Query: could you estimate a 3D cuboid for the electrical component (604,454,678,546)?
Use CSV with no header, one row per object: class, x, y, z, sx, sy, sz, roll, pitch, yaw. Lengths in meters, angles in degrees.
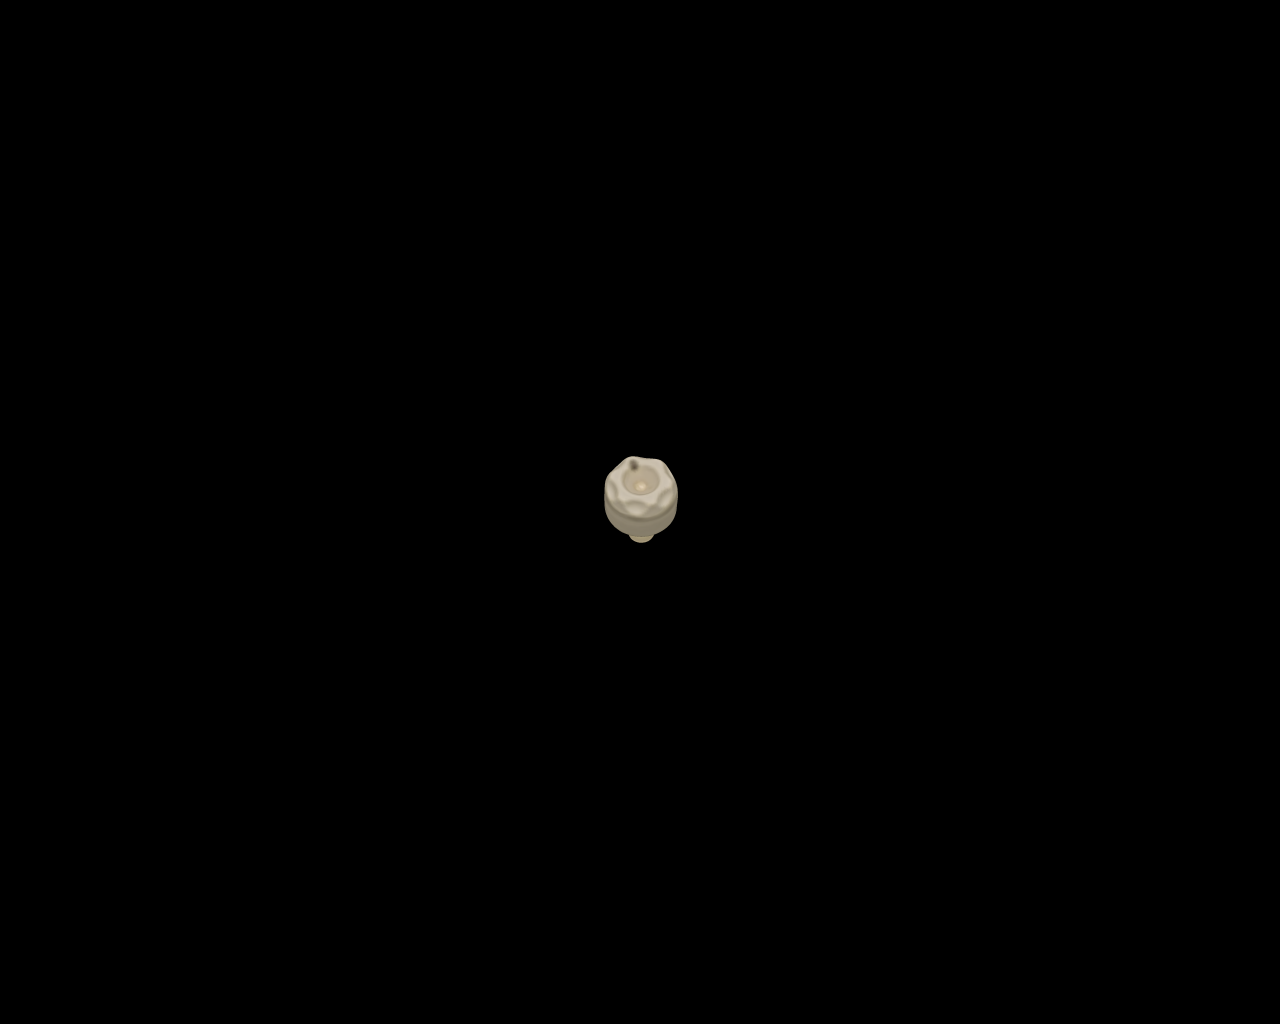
electrical component,0.001,-0.003,0.650,0.043,0.043,0.062,0,-34,0
